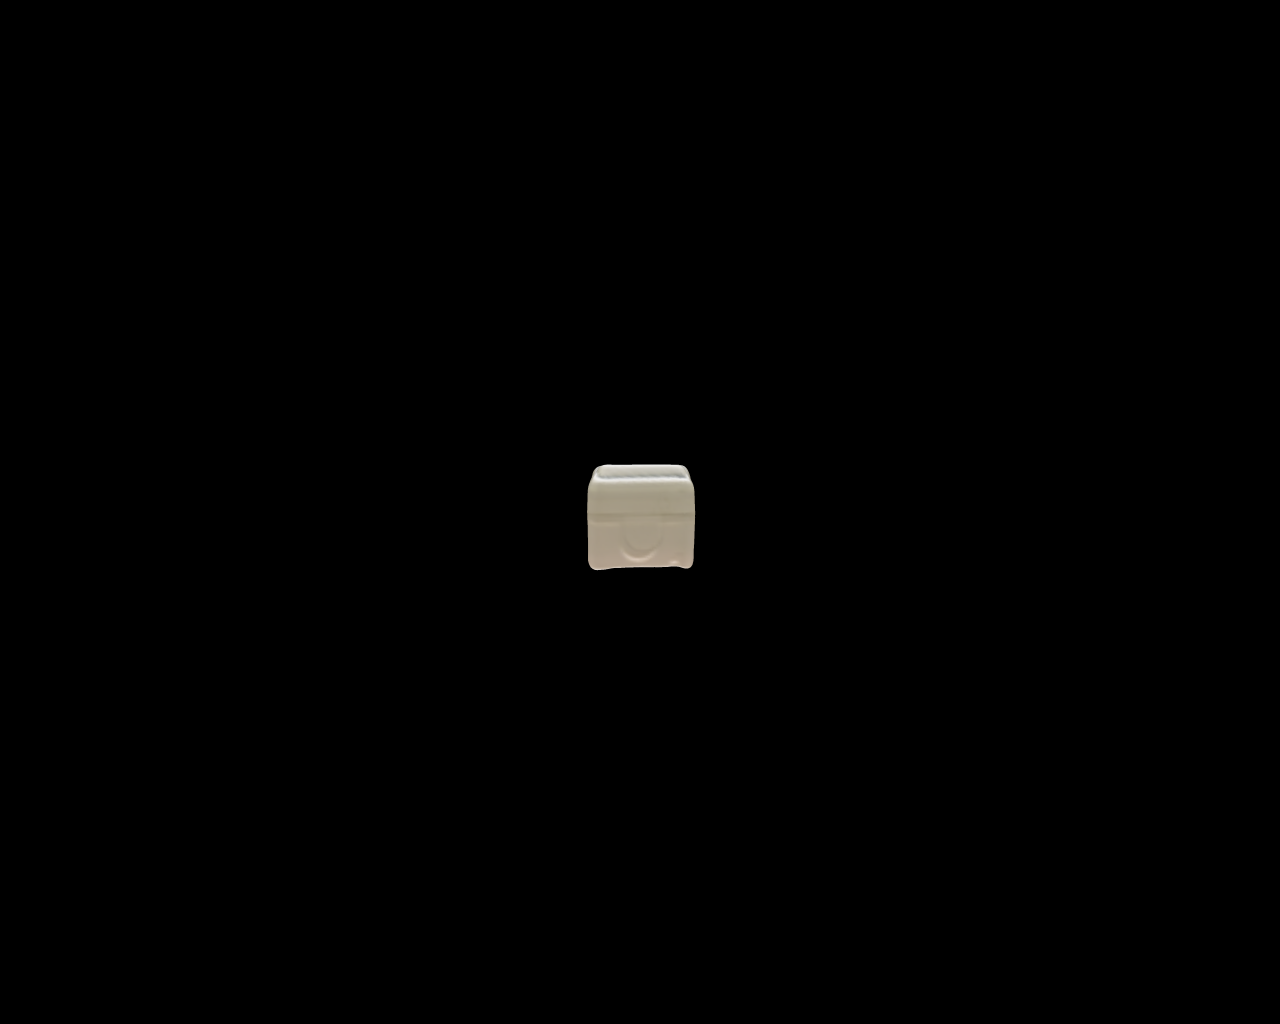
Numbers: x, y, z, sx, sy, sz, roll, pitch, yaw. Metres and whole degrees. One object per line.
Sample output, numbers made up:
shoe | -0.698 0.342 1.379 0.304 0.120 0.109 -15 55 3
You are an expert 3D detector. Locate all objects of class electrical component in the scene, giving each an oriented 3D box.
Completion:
electrical component | 0.001 -0.003 0.650 0.062 0.061 0.096 0 9 0
